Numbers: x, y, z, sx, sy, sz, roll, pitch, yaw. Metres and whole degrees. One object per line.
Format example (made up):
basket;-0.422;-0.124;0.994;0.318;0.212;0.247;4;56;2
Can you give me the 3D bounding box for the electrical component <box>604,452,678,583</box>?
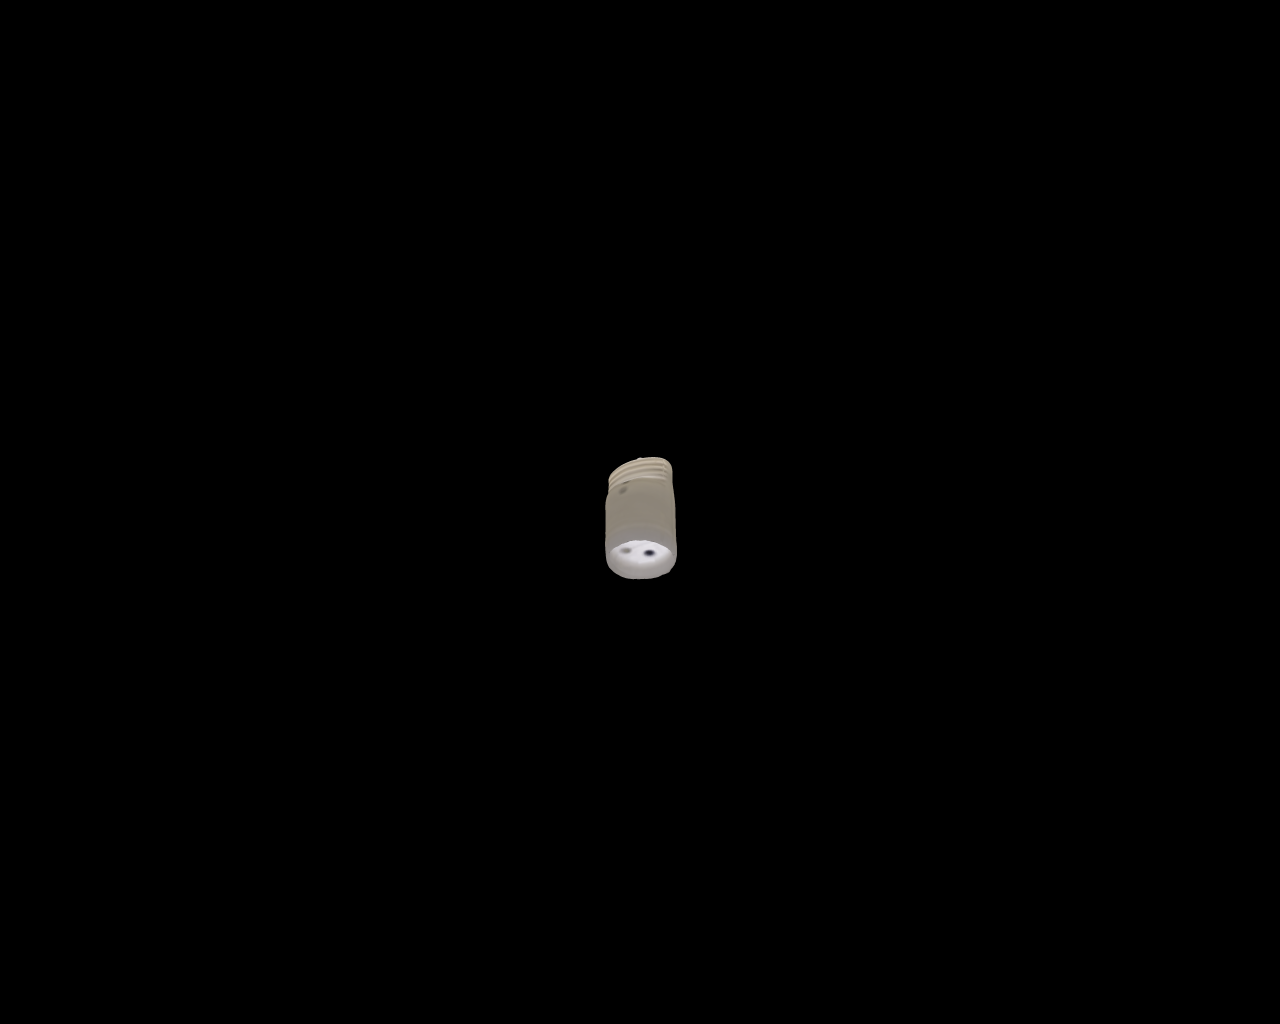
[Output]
electrical component;0.001;-0.003;0.650;0.043;0.081;0.043;0;-38;0
